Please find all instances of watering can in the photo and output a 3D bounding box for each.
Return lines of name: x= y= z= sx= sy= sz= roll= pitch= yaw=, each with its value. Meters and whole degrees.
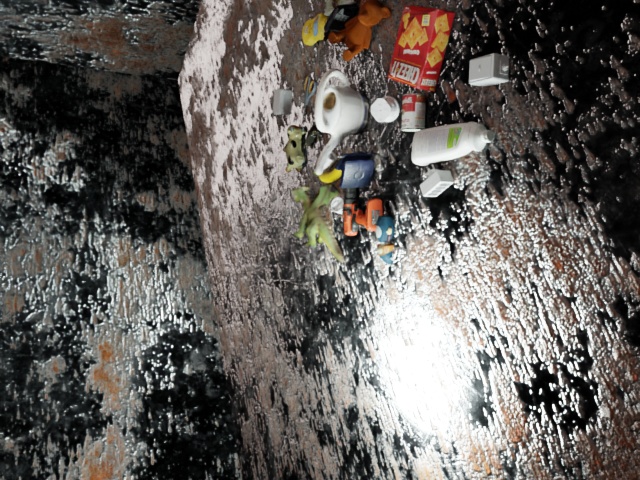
watering can: x=0.060 y=-0.391 z=1.726 sx=0.104 sy=0.225 sz=0.345 roll=11 pitch=100 yaw=42

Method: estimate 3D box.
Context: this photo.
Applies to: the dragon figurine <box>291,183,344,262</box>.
dragon figurine: x=0.006 y=-0.098 z=1.953 sx=0.415 sy=0.122 sz=0.240 roll=31 pitch=109 yaw=47
